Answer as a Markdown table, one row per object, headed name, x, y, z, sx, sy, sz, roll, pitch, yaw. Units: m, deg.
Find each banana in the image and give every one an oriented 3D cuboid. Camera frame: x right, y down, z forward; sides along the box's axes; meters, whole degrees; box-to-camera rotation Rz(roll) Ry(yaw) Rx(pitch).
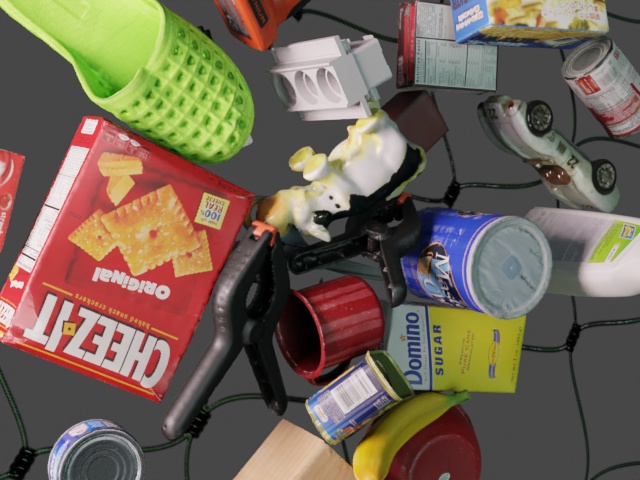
| name | x | y | z | sx | sy | sz | roll | pitch | yaw |
| --- | --- | --- | --- | --- | --- | --- | --- | --- | --- |
| banana | 0.078 | 0.196 | 1.077 | 0.197 | 0.070 | 0.037 | -32 | 93 | -49 |

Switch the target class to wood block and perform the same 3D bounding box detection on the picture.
| name | x | y | z | sx | sy | sz | roll | pitch | yaw |
| --- | --- | --- | --- | --- | --- | --- | --- | --- | --- |
| wood block | -0.054 | 0.292 | 1.052 | 0.206 | 0.090 | 0.090 | -50 | 116 | -15 |

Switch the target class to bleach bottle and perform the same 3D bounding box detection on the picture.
| name | x | y | z | sx | sy | sz | roll | pitch | yaw |
| --- | --- | --- | --- | --- | --- | --- | --- | --- | --- |
| bleach bottle | 0.300 | 0.021 | 1.120 | 0.068 | 0.251 | 0.102 | 38 | 78 | -26 |

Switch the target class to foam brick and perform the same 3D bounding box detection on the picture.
| name | x | y | z | sx | sy | sz | roll | pitch | yaw |
| --- | --- | --- | --- | --- | --- | --- | --- | --- | --- |
| foam brick | 0.083 | -0.111 | 1.101 | 0.078 | 0.053 | 0.051 | -43 | 113 | -16 |

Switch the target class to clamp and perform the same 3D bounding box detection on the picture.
| name | x | y | z | sx | sy | sz | roll | pitch | yaw |
| --- | --- | --- | --- | --- | --- | --- | --- | --- | --- |
| clamp | -0.066 | 0.087 | 1.015 | 0.164 | 0.036 | 0.210 | 9 | 99 | -55 |
| clamp | 0.044 | 0.001 | 1.070 | 0.120 | 0.171 | 0.039 | 18 | 125 | 8 |

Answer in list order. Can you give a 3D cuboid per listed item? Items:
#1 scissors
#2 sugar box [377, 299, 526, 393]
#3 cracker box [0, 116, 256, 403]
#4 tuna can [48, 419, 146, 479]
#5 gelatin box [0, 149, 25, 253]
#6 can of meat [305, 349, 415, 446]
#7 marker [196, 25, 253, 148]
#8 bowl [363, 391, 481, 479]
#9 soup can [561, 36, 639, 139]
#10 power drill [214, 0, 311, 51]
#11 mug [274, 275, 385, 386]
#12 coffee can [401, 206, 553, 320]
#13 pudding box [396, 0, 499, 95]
| name | x | y | z | sx | sy | sz | roll | pitch | yaw |
| --- | --- | --- | --- | --- | --- | --- | --- | --- | --- |
| scissors | -0.007 | 0.001 | 1.086 | 0.201 | 0.016 | 0.096 | -3 | 97 | -28 |
| sugar box | 0.138 | 0.117 | 1.161 | 0.175 | 0.048 | 0.093 | 5 | 94 | -30 |
| cracker box | -0.177 | 0.018 | 0.964 | 0.164 | 0.072 | 0.213 | 27 | 83 | -29 |
| tuna can | -0.206 | 0.212 | 0.992 | 0.086 | 0.034 | 0.086 | -3 | 97 | -28 |
| gelatin box | -0.300 | -0.040 | 0.915 | 0.073 | 0.030 | 0.089 | 15 | 88 | -29 |
| can of meat | 0.039 | 0.156 | 1.057 | 0.084 | 0.102 | 0.057 | -37 | 78 | 9 |
| marker | -0.094 | -0.146 | 1.021 | 0.020 | 0.020 | 0.121 | -28 | 108 | -23 |
| bowl | 0.120 | 0.249 | 1.161 | 0.161 | 0.055 | 0.162 | -4 | 98 | -28 |
| soup can | 0.331 | -0.174 | 1.220 | 0.102 | 0.069 | 0.068 | 44 | 75 | -25 |
| power drill | -0.021 | -0.281 | 0.996 | 0.187 | 0.057 | 0.184 | -40 | 135 | -15 |
| mug | 0.010 | 0.094 | 1.070 | 0.081 | 0.093 | 0.117 | -16 | 119 | -31 |
| coffee can | 0.155 | 0.021 | 1.105 | 0.102 | 0.141 | 0.103 | -3 | 97 | -28 |
| pudding box | 0.136 | -0.202 | 1.128 | 0.113 | 0.039 | 0.090 | 0 | 95 | -27 |
